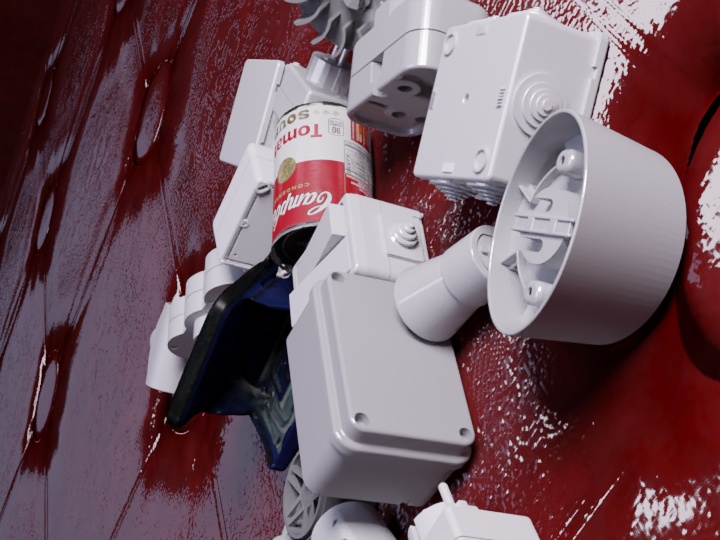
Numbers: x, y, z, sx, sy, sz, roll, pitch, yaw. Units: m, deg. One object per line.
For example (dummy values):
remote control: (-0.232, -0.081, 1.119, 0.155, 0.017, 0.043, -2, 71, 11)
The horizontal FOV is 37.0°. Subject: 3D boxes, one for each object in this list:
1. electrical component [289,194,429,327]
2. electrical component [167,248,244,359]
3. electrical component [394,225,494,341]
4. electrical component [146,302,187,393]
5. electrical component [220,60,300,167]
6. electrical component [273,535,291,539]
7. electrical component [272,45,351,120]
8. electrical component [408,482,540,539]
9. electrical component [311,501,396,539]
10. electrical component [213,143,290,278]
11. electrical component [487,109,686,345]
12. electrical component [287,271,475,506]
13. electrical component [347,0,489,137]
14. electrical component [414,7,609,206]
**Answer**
electrical component: (0.000, 0.000, 0.650, 0.096, 0.061, 0.061, -52, 34, 42)
electrical component: (-0.119, 0.043, 0.890, 0.138, 0.052, 0.073, -46, 39, 48)
electrical component: (0.053, 0.005, 0.561, 0.065, 0.044, 0.044, -38, 44, 46)
electrical component: (-0.173, 0.070, 1.001, 0.079, 0.043, 0.077, 15, 92, 66)
electrical component: (-0.069, -0.121, 0.874, 0.100, 0.048, 0.099, 26, 101, 65)
electrical component: (-0.043, 0.197, 0.660, 0.045, 0.045, 0.055, 39, 113, 63)
electrical component: (-0.024, -0.135, 0.787, 0.076, 0.047, 0.065, -66, 26, 20)
electrical component: (0.045, 0.134, 0.502, 0.065, 0.047, 0.076, -63, 28, 27)
electrical component: (0.000, 0.179, 0.580, 0.077, 0.043, 0.079, 45, 119, 62)
electrical component: (-0.071, -0.041, 0.821, 0.096, 0.062, 0.061, -61, 29, 30)
electrical component: (0.090, -0.016, 0.464, 0.099, 0.064, 0.099, -41, 42, 51)
electrical component: (0.009, 0.062, 0.580, 0.113, 0.078, 0.057, -101, 31, -42)
electrical component: (0.035, -0.127, 0.651, 0.095, 0.054, 0.059, -25, 56, 60)
electrical component: (0.074, -0.082, 0.552, 0.100, 0.048, 0.099, 16, 92, 66)
